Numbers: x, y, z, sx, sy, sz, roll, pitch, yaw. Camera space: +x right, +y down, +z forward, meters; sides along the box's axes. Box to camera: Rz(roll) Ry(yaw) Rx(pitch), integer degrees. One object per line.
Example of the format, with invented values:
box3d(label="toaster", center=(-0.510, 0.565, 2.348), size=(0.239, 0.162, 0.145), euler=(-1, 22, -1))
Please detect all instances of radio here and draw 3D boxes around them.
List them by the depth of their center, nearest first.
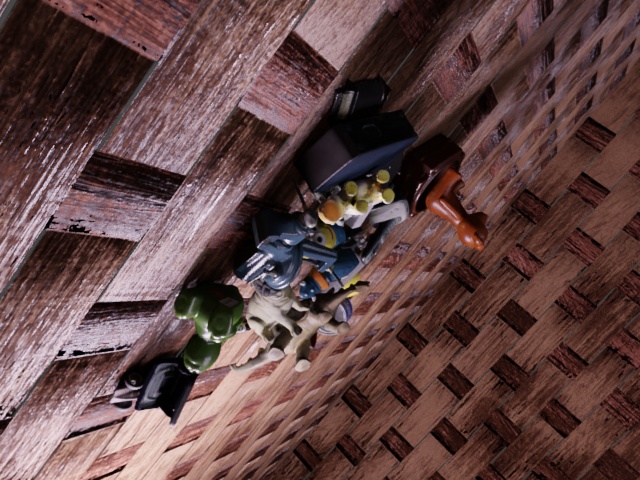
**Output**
box3d(label="radio", center=(0.074, -0.169, 0.999), size=(0.229, 0.073, 0.131), euler=(-26, 172, -45))

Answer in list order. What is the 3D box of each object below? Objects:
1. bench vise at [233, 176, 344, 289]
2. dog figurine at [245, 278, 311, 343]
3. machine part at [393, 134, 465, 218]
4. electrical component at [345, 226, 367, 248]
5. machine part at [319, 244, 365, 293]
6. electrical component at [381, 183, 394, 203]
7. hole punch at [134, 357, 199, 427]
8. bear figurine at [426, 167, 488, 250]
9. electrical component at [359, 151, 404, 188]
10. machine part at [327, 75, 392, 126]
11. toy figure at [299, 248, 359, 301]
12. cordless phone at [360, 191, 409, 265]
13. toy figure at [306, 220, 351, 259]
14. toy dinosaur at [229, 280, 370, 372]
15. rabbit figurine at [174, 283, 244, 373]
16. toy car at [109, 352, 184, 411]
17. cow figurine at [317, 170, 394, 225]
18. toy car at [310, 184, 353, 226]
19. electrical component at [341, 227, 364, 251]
box3d(label="bench vise", center=(-0.047, 0.017, 1.051), size=(0.240, 0.129, 0.223), euler=(18, 124, -42))
box3d(label="dog figurine", center=(-0.130, 0.124, 1.203), size=(0.172, 0.121, 0.190), euler=(-17, 127, 20))
box3d(label="machine part", center=(0.285, -0.167, 1.438), size=(0.201, 0.087, 0.200), euler=(-35, 156, -31))
box3d(label="electrical component", center=(0.081, -0.003, 1.402), size=(0.078, 0.045, 0.102), euler=(-47, 159, -3))
box3d(label="machine part", center=(0.040, 0.099, 1.460), size=(0.243, 0.079, 0.079), euler=(-44, 159, -6))
box3d(label="electrical component", center=(0.144, -0.120, 1.273), size=(0.021, 0.063, 0.094), euler=(-19, -156, 42))
box3d(label="hole punch", center=(-0.301, 0.295, 1.077), size=(0.116, 0.092, 0.142), euler=(-151, -97, -87))
box3d(label="bear figurine", center=(0.372, -0.074, 1.379), size=(0.132, 0.196, 0.120), euler=(-50, 156, 6))
box3d(label="electrical component", center=(0.122, -0.154, 1.190), size=(0.134, 0.058, 0.114), euler=(-42, 157, -12))
box3d(label="machine part", center=(0.068, -0.248, 0.950), size=(0.139, 0.039, 0.084), euler=(-28, 144, -35))
box3d(label="toy figure", center=(0.017, 0.078, 1.205), size=(0.154, 0.064, 0.058), euler=(-34, 177, -5))
box3d(label="cordless phone", center=(0.145, -0.033, 1.354), size=(0.184, 0.089, 0.146), euler=(-58, 161, -10))
box3d(label="toy figure", center=(0.000, 0.000, 1.205), size=(0.089, 0.082, 0.180), euler=(-56, 160, 23))
box3d(label="toy dinosaur", center=(-0.066, 0.228, 1.337), size=(0.471, 0.105, 0.199), euler=(-37, -157, 15))
box3d(label="rabbit figurine", center=(-0.221, 0.171, 1.051), size=(0.159, 0.121, 0.170), euler=(-51, 162, -73))
box3d(label="toy car", center=(-0.346, 0.299, 1.131), size=(0.089, 0.053, 0.202), euler=(-54, 159, 25))
box3d(label="cow figurine", center=(0.055, -0.077, 1.039), size=(0.167, 0.068, 0.098), euler=(-23, -174, -26))
box3d(label="toy car", center=(0.037, -0.088, 1.134), size=(0.073, 0.056, 0.201), euler=(-46, 153, -2))
box3d(label="electrical component", center=(0.052, 0.003, 1.322), size=(0.119, 0.075, 0.047), euler=(-34, 157, -38))
